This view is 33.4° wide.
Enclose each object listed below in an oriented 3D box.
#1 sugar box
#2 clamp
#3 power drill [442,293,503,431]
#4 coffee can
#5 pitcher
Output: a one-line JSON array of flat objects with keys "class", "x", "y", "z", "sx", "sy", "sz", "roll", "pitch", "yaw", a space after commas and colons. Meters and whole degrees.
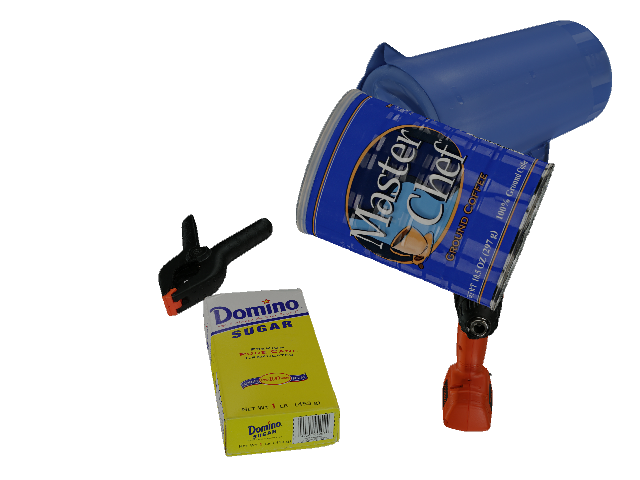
[{"class": "sugar box", "x": -0.046, "y": 0.106, "z": 0.907, "sx": 0.093, "sy": 0.048, "sz": 0.176, "roll": -4, "pitch": 33, "yaw": -11}, {"class": "clamp", "x": -0.128, "y": 0.023, "z": 1.244, "sx": 0.120, "sy": 0.039, "sz": 0.171, "roll": -7, "pitch": 37, "yaw": 21}, {"class": "power drill", "x": 0.167, "y": 0.111, "z": 1.160, "sx": 0.057, "sy": 0.188, "sz": 0.184, "roll": 6, "pitch": 25, "yaw": 7}, {"class": "coffee can", "x": 0.068, "y": -0.028, "z": 0.700, "sx": 0.140, "sy": 0.103, "sz": 0.102, "roll": 22, "pitch": 5, "yaw": 12}, {"class": "pitcher", "x": 0.165, "y": -0.123, "z": 1.024, "sx": 0.242, "sy": 0.149, "sz": 0.145, "roll": -22, "pitch": 45, "yaw": -29}]
